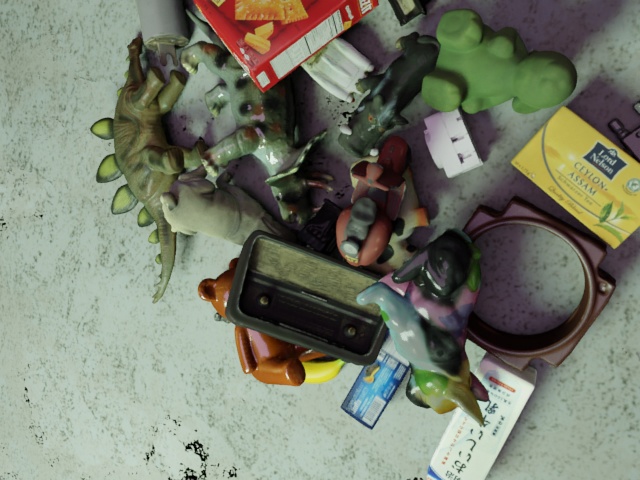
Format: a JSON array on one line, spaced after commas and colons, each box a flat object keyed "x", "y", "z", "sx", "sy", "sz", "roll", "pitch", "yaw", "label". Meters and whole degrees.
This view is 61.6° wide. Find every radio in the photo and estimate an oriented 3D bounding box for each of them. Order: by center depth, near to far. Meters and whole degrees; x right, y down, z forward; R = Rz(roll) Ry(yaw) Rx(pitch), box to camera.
[{"x": -0.014, "y": 0.086, "z": 0.763, "sx": 0.229, "sy": 0.073, "sz": 0.131, "roll": 21, "pitch": 78, "yaw": -9, "label": "radio"}]

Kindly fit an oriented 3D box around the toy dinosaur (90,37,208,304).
[{"x": -0.296, "y": -0.131, "z": 0.940, "sx": 0.199, "sy": 0.105, "sz": 0.471, "roll": -17, "pitch": 81, "yaw": 31, "label": "toy dinosaur"}]

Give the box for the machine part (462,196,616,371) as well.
[{"x": 0.271, "y": 0.058, "z": 0.732, "sx": 0.201, "sy": 0.087, "sz": 0.201, "roll": 33, "pitch": 106, "yaw": 16, "label": "machine part"}]

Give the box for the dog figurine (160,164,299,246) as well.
[{"x": -0.139, "y": -0.023, "z": 0.851, "sx": 0.191, "sy": 0.172, "sz": 0.121, "roll": 35, "pitch": 119, "yaw": 22, "label": "dog figurine"}]

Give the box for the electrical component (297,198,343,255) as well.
[{"x": -0.002, "y": -0.003, "z": 0.831, "sx": 0.048, "sy": 0.074, "sz": 0.119, "roll": 36, "pitch": 91, "yaw": 15, "label": "electrical component"}]

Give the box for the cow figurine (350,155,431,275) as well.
[{"x": 0.096, "y": -0.032, "z": 0.795, "sx": 0.127, "sy": 0.085, "sz": 0.194, "roll": -15, "pitch": 93, "yaw": 18, "label": "cow figurine"}]

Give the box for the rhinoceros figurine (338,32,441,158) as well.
[{"x": 0.100, "y": -0.196, "z": 0.749, "sx": 0.073, "sy": 0.112, "sz": 0.190, "roll": 35, "pitch": 105, "yaw": -27, "label": "rhinoceros figurine"}]

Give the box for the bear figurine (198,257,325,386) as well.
[{"x": -0.088, "y": 0.120, "z": 0.833, "sx": 0.132, "sy": 0.120, "sz": 0.195, "roll": -17, "pitch": 101, "yaw": 39, "label": "bear figurine"}]

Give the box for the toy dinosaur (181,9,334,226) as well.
[{"x": -0.099, "y": -0.220, "z": 0.842, "sx": 0.192, "sy": 0.131, "sz": 0.404, "roll": -16, "pitch": 83, "yaw": 7, "label": "toy dinosaur"}]

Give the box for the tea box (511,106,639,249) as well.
[{"x": 0.345, "y": -0.082, "z": 0.693, "sx": 0.170, "sy": 0.068, "sz": 0.098, "roll": 43, "pitch": 111, "yaw": 14, "label": "tea box"}]

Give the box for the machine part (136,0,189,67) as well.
[{"x": -0.272, "y": -0.413, "z": 0.905, "sx": 0.079, "sy": 0.079, "sz": 0.243, "roll": -9, "pitch": 92, "yaw": 23, "label": "machine part"}]

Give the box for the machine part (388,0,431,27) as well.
[{"x": 0.157, "y": -0.368, "z": 0.754, "sx": 0.139, "sy": 0.039, "sz": 0.084, "roll": -33, "pitch": 75, "yaw": 24, "label": "machine part"}]

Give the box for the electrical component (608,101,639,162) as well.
[{"x": 0.418, "y": -0.128, "z": 0.682, "sx": 0.063, "sy": 0.021, "sz": 0.094, "roll": -40, "pitch": 82, "yaw": 22, "label": "electrical component"}]

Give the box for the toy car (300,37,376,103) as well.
[{"x": -0.004, "y": -0.289, "z": 0.819, "sx": 0.202, "sy": 0.056, "sz": 0.073, "roll": 41, "pitch": 110, "yaw": 13, "label": "toy car"}]

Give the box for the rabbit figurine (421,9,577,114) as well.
[{"x": 0.239, "y": -0.201, "z": 0.677, "sx": 0.170, "sy": 0.159, "sz": 0.121, "roll": 29, "pitch": 109, "yaw": 36, "label": "rabbit figurine"}]

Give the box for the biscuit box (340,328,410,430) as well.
[{"x": 0.105, "y": 0.183, "z": 0.805, "sx": 0.059, "sy": 0.063, "sz": 0.202, "roll": 31, "pitch": 108, "yaw": 14, "label": "biscuit box"}]

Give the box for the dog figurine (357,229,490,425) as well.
[{"x": 0.164, "y": 0.118, "z": 0.684, "sx": 0.191, "sy": 0.108, "sz": 0.219, "roll": -38, "pitch": 85, "yaw": 21, "label": "dog figurine"}]

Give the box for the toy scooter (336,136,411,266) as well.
[{"x": 0.066, "y": -0.048, "z": 0.692, "sx": 0.075, "sy": 0.135, "sz": 0.183, "roll": 22, "pitch": 100, "yaw": 12, "label": "toy scooter"}]

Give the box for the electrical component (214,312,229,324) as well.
[{"x": -0.152, "y": 0.095, "z": 0.934, "sx": 0.078, "sy": 0.045, "sz": 0.102, "roll": 43, "pitch": 110, "yaw": 11, "label": "electrical component"}]
